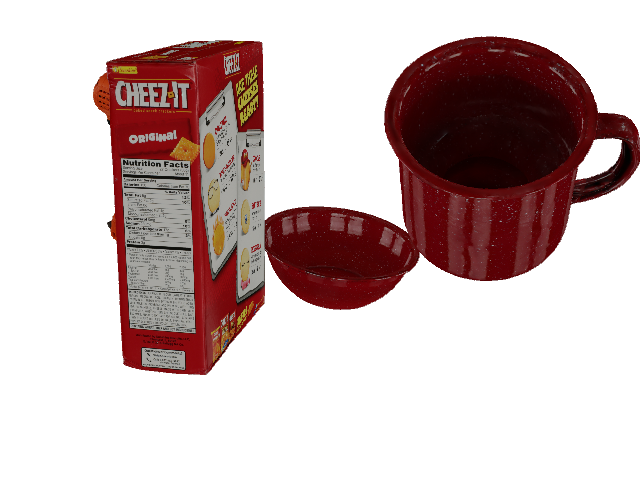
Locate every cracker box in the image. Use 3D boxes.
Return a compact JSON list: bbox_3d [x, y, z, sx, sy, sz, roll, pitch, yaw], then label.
[{"bbox_3d":[-0.092,-0.031,0.775,0.072,0.214,0.164,2,15,11],"label":"cracker box"}]

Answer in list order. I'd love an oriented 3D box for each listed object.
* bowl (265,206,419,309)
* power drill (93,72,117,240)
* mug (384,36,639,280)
[{"bbox_3d":[0.015,0.023,1.067,0.162,0.055,0.162,7,26,-3],"label":"bowl"},{"bbox_3d":[-0.157,-0.069,1.104,0.185,0.188,0.057,25,35,29],"label":"power drill"},{"bbox_3d":[0.090,-0.036,0.501,0.117,0.093,0.081,-7,-34,3],"label":"mug"}]
